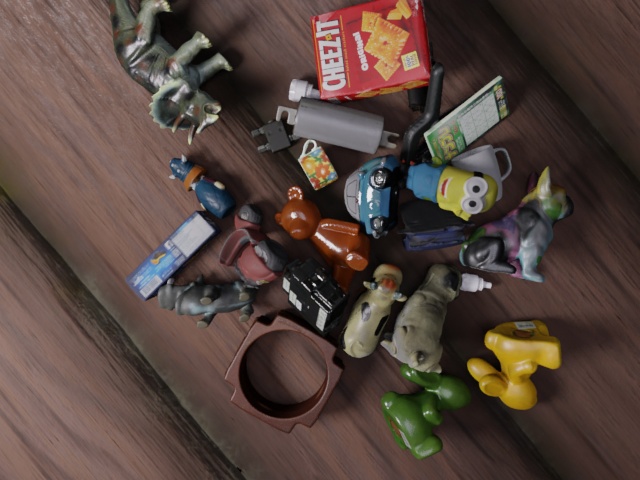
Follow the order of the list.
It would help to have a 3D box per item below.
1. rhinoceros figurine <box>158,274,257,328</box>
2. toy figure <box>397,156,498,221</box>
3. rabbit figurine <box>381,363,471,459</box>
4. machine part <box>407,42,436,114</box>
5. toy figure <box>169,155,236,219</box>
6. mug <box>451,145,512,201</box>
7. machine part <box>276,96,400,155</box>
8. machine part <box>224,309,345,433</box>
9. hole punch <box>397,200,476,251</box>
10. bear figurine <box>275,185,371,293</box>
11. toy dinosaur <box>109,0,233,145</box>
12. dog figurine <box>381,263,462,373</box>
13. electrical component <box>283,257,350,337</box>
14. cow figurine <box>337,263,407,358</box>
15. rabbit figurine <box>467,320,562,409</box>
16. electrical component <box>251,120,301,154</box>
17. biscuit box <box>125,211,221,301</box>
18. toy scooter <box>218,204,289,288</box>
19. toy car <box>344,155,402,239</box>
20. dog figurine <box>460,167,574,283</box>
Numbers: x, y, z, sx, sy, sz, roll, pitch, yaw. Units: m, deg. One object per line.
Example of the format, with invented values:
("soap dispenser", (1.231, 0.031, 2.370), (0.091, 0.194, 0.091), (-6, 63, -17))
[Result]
("rhinoceros figurine", (-0.219, 0.110, 1.050), (0.190, 0.112, 0.073), (-2, 122, -11))
("toy figure", (0.238, -0.104, 0.997), (0.180, 0.089, 0.082), (19, 135, 28))
("rabbit figurine", (0.209, 0.315, 1.057), (0.170, 0.121, 0.159), (-28, 84, -16))
("machine part", (0.194, -0.320, 1.065), (0.084, 0.039, 0.138), (-6, 89, -7))
("toy figure", (-0.236, -0.107, 1.069), (0.154, 0.058, 0.064), (44, 87, 5))
("mug", (0.322, -0.126, 1.050), (0.110, 0.081, 0.107), (-23, 101, -9))
("machine part", (0.036, -0.223, 1.045), (0.243, 0.079, 0.079), (14, 92, -2))
("machine part", (-0.069, 0.254, 1.059), (0.201, 0.087, 0.201), (29, 91, 2))
("hole punch", (0.214, -0.015, 1.028), (0.142, 0.116, 0.092), (-5, 121, 1))
("bear figurine", (-0.001, -0.005, 1.031), (0.196, 0.132, 0.120), (32, 126, -6))
("toy dinosaur", (-0.319, -0.355, 1.042), (0.405, 0.131, 0.192), (43, 91, 6))
("dog figurine", (0.208, 0.138, 1.012), (0.121, 0.172, 0.190), (24, 99, -10))
("electrical component", (-0.012, 0.100, 1.005), (0.058, 0.114, 0.134), (-35, 67, -29))
("cow figurine", (0.100, 0.134, 1.032), (0.085, 0.127, 0.194), (24, 94, -2))
("rabbit figurine", (0.378, 0.255, 1.037), (0.162, 0.122, 0.173), (-9, 110, -5))
("electrical component", (-0.087, -0.210, 1.080), (0.094, 0.021, 0.063), (-19, 90, 2))
("biscuit box", (-0.291, 0.031, 1.070), (0.202, 0.063, 0.059), (-44, 91, 2))
("toy scooter", (-0.141, 0.029, 1.043), (0.135, 0.075, 0.184), (-46, 51, 17))
("toy car", (0.100, -0.088, 1.048), (0.103, 0.109, 0.161), (10, 103, 24))
("dog figurine", (0.381, -0.036, 1.035), (0.192, 0.108, 0.219), (13, 87, 4))
